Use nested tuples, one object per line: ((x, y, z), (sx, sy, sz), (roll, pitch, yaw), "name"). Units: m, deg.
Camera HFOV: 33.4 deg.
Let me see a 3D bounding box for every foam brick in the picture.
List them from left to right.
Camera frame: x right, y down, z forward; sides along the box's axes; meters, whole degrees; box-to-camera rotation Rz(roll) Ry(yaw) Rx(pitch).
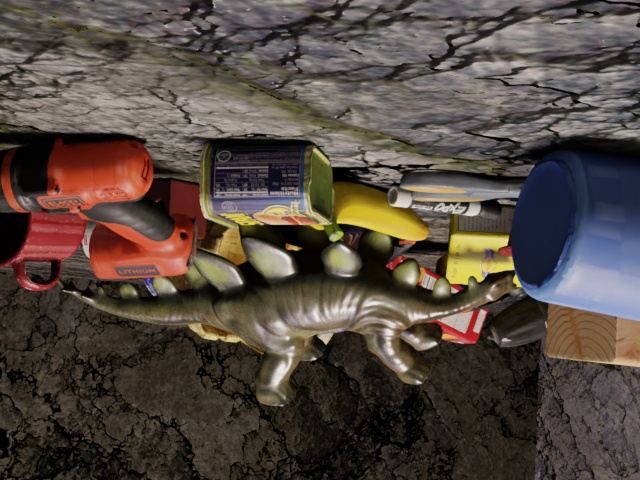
((-0.153, -0.028, 1.034), (0.078, 0.053, 0.051), (-2, 172, 38), "foam brick")

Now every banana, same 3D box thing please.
((0.033, -0.022, 0.946), (0.037, 0.070, 0.197), (-44, 161, 23), "banana")

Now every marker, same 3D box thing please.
((0.117, -0.034, 0.981), (0.120, 0.020, 0.020), (7, 174, -28), "marker")

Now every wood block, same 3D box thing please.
((0.318, 0.074, 0.985), (0.205, 0.091, 0.090), (8, 174, -28), "wood block")

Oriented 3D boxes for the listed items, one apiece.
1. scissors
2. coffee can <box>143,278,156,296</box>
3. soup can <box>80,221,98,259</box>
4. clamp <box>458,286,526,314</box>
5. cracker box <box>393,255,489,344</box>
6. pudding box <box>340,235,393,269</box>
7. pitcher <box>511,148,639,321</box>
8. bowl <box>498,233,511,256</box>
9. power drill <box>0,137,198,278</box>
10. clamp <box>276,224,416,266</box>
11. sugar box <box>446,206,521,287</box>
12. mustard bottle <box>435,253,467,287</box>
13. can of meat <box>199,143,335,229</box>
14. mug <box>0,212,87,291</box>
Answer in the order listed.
((0.152, -0.045, 0.867), (0.202, 0.016, 0.096), (-2, 172, 40), "scissors")
((-0.166, 0.036, 1.440), (0.102, 0.103, 0.141), (7, 174, -32), "coffee can")
((-0.218, -0.005, 1.235), (0.102, 0.068, 0.068), (1, 174, 28), "soup can")
((0.253, 0.049, 1.351), (0.171, 0.039, 0.120), (-20, 153, -4), "clamp")
((0.100, 0.071, 1.446), (0.213, 0.072, 0.164), (26, 170, -42), "cracker box")
((0.042, 0.031, 1.319), (0.039, 0.090, 0.114), (7, 174, -36), "pudding box")
((0.270, -0.002, 0.759), (0.242, 0.149, 0.145), (8, -170, -15), "pitcher")
((0.240, -0.012, 0.944), (0.162, 0.055, 0.162), (4, 174, 0), "bowl")
((-0.198, -0.023, 0.890), (0.185, 0.057, 0.187), (-2, 159, 18), "power drill")
((-0.007, 0.001, 1.113), (0.210, 0.036, 0.164), (-14, 128, 14), "clamp")
((0.216, 0.010, 1.065), (0.176, 0.048, 0.093), (5, 147, 6), "sugar box")
((0.210, 0.038, 1.448), (0.096, 0.058, 0.191), (7, 175, 3), "mustard bottle")
((-0.038, -0.041, 0.823), (0.084, 0.057, 0.102), (0, 174, 11), "can of meat")
((-0.278, -0.008, 1.027), (0.093, 0.117, 0.081), (-23, 167, 29), "mug")
